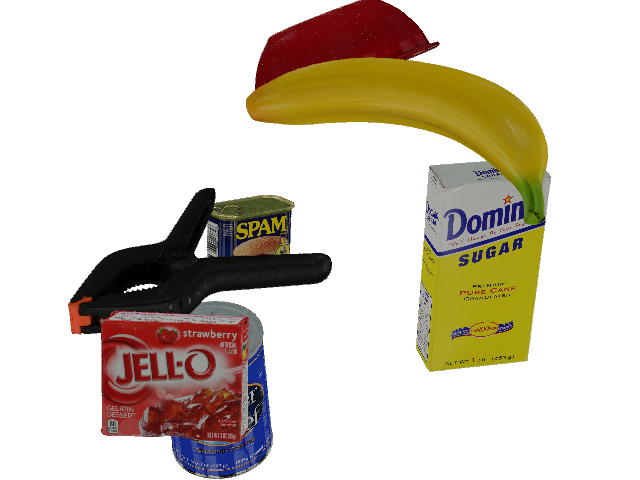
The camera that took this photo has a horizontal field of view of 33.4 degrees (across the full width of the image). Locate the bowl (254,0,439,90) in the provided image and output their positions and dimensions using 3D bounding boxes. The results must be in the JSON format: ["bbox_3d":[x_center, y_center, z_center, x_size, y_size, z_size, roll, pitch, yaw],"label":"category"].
[{"bbox_3d":[0.010,-0.153,0.855,0.162,0.055,0.162,-21,8,3],"label":"bowl"}]

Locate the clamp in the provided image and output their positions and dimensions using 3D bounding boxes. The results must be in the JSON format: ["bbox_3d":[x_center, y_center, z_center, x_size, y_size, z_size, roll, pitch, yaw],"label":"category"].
[{"bbox_3d":[-0.119,0.019,0.879,0.209,0.036,0.165,-21,38,-31],"label":"clamp"}]

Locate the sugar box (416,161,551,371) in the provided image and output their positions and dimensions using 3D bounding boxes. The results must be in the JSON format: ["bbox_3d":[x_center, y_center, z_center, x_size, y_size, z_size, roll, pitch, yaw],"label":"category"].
[{"bbox_3d":[0.133,0.022,0.887,0.093,0.176,0.048,-6,31,-11],"label":"sugar box"}]

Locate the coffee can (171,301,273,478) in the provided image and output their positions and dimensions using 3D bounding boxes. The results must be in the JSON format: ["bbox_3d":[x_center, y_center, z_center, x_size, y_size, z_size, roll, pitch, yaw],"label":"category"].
[{"bbox_3d":[-0.102,0.145,1.036,0.103,0.140,0.103,-2,34,1],"label":"coffee can"}]

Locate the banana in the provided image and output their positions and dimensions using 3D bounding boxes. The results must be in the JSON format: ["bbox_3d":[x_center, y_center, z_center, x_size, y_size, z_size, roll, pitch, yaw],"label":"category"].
[{"bbox_3d":[0.050,-0.072,0.603,0.198,0.069,0.037,22,-31,29],"label":"banana"}]

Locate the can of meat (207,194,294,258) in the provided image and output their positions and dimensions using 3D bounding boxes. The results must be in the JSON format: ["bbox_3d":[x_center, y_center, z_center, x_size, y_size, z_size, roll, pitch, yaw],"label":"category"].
[{"bbox_3d":[-0.081,0.000,1.210,0.101,0.084,0.058,-11,22,-37],"label":"can of meat"}]

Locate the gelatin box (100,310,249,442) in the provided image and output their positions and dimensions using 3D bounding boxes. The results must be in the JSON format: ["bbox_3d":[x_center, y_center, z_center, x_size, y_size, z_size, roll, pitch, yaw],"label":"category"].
[{"bbox_3d":[-0.089,0.083,0.652,0.089,0.073,0.030,2,8,6],"label":"gelatin box"}]
